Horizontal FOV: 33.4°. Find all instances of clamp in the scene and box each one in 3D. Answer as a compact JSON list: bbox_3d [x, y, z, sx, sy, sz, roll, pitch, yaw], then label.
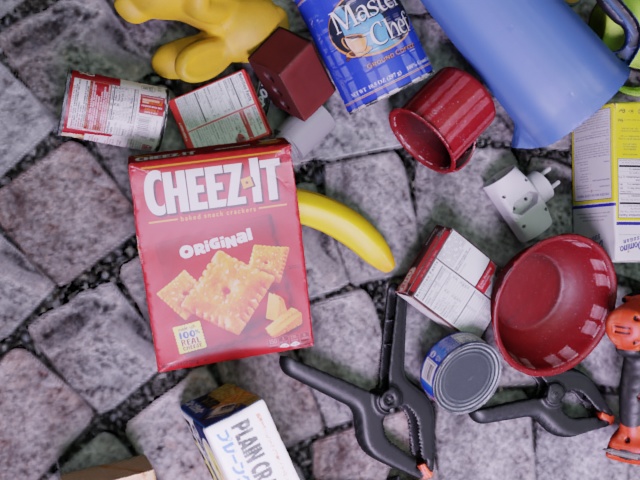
[{"bbox_3d":[0.072,0.162,1.160,0.164,0.036,0.210,-38,101,-19],"label":"clamp"},{"bbox_3d":[0.256,0.164,1.207,0.171,0.039,0.120,16,86,-15],"label":"clamp"}]

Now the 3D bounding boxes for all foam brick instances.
[{"bbox_3d":[-0.029,-0.171,1.099,0.051,0.053,0.078,-49,143,-13],"label":"foam brick"}]

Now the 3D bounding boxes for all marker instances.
[{"bbox_3d":[-0.063,-0.142,1.138,0.020,0.020,0.121,16,85,-14],"label":"marker"}]

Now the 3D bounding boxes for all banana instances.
[{"bbox_3d":[-0.007,-0.017,1.145,0.197,0.037,0.070,12,103,-13],"label":"banana"}]

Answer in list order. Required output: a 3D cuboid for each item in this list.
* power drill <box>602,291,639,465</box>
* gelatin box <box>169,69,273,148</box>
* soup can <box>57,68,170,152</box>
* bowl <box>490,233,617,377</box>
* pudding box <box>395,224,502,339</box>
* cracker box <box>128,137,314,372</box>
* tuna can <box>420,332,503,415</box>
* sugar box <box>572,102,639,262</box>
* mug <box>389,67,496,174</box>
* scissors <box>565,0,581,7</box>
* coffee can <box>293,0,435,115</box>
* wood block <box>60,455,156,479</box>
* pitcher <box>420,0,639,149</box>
[{"bbox_3d":[0.369,0.146,1.201,0.184,0.057,0.188,-13,104,-52],"label":"power drill"},{"bbox_3d":[-0.103,-0.127,1.110,0.089,0.030,0.073,-23,90,3],"label":"gelatin box"},{"bbox_3d":[-0.208,-0.130,1.076,0.102,0.069,0.068,9,87,-15],"label":"soup can"},{"bbox_3d":[0.242,0.064,1.158,0.161,0.055,0.162,-7,109,-23],"label":"bowl"},{"bbox_3d":[0.149,0.050,1.168,0.113,0.039,0.090,36,81,-26],"label":"pudding box"},{"bbox_3d":[-0.099,0.014,1.077,0.164,0.072,0.214,-8,102,-8],"label":"cracker box"},{"bbox_3d":[0.152,0.142,1.150,0.086,0.034,0.086,-10,115,-22],"label":"tuna can"},{"bbox_3d":[0.323,-0.063,1.199,0.048,0.093,0.176,-3,91,-16],"label":"sugar box"},{"bbox_3d":[0.140,-0.125,1.162,0.081,0.093,0.117,-46,131,-16],"label":"mug"},{"bbox_3d":[0.247,-0.344,1.223,0.201,0.016,0.096,30,82,-12],"label":"scissors"},{"bbox_3d":[0.046,-0.217,1.124,0.102,0.103,0.140,-28,96,-13],"label":"coffee can"},{"bbox_3d":[-0.192,0.331,1.062,0.090,0.091,0.206,-11,92,-15],"label":"wood block"},{"bbox_3d":[0.219,-0.234,1.157,0.243,0.145,0.149,48,55,-6],"label":"pitcher"}]
